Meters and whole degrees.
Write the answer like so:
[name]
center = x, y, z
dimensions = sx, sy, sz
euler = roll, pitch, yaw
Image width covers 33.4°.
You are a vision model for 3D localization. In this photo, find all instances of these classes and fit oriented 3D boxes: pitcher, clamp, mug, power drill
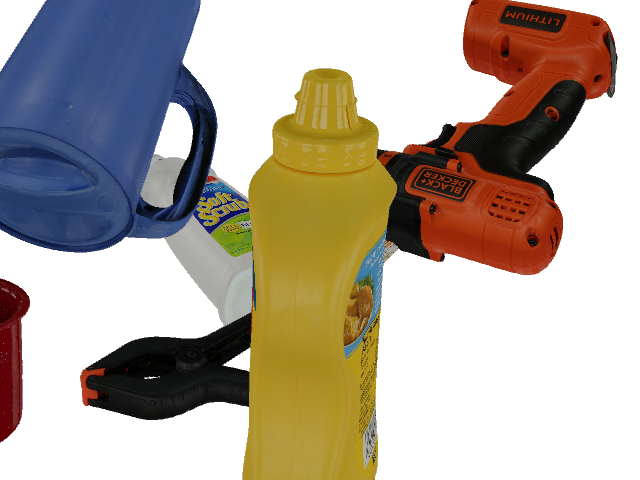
[pitcher]
center = -0.162, -0.116, 0.808
dimensions = 0.145, 0.242, 0.149
euler = -5, -41, 24
[clamp]
center = -0.093, 0.092, 0.807
dimensions = 0.171, 0.039, 0.120
euler = 0, 25, -9
[mug]
center = -0.224, 0.078, 0.623
dimensions = 0.093, 0.081, 0.117
euler = 13, 22, 20
[power drill]
center = 0.086, -0.071, 0.659
dimensions = 0.185, 0.187, 0.057
euler = 19, -31, 28

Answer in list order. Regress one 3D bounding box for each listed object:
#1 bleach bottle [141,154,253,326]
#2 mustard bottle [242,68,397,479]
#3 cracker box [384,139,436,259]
[bleach bottle]
center = -0.107, -0.014, 0.992
dimensions = 0.102, 0.068, 0.251
euler = -14, 36, -33
[mustard bottle]
center = -0.001, 0.024, 0.440
dimensions = 0.058, 0.192, 0.096
euler = 8, 25, 11
[cracker box]
center = 0.061, -0.014, 1.272
dimensions = 0.214, 0.072, 0.163
euler = -48, -9, 34
